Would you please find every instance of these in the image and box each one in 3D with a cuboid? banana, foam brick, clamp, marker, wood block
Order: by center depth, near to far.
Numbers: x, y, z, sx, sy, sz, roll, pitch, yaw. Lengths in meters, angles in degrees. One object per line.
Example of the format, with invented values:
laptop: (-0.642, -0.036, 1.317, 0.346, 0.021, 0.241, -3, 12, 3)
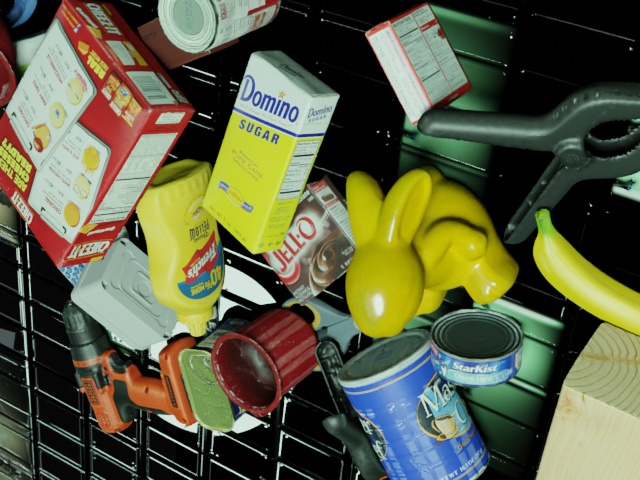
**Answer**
clamp: (0.205, -0.070, 0.873, 0.210, 0.036, 0.164, -14, 134, 26)
banana: (0.256, 0.049, 0.908, 0.198, 0.037, 0.070, 33, 162, 8)
wood block: (0.251, 0.187, 0.939, 0.091, 0.090, 0.206, 24, 135, 23)
foam brick: (-0.129, -0.202, 1.047, 0.078, 0.051, 0.053, -12, 105, 38)
clamp: (0.035, 0.187, 1.118, 0.039, 0.120, 0.171, -15, 136, 13)
marker: (-0.125, 0.103, 1.226, 0.020, 0.020, 0.121, 13, 120, 29)

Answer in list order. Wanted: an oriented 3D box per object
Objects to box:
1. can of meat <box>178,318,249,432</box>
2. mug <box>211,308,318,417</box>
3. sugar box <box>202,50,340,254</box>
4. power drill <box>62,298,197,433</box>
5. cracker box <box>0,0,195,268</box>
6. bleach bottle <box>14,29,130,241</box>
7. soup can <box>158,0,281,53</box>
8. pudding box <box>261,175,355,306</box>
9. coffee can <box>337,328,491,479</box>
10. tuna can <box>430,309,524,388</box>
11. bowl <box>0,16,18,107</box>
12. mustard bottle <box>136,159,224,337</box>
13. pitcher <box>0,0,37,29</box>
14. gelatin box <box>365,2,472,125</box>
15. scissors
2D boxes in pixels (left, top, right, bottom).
can of meat: (-0.103, 0.148, 1.192, 0.058, 0.083, 0.102, 1, 114, 35)
mug: (-0.054, 0.134, 1.130, 0.093, 0.081, 0.117, 18, 123, 31)
sugar box: (-0.051, -0.084, 1.030, 0.093, 0.048, 0.176, 41, 126, 33)
power drill: (-0.226, 0.154, 1.302, 0.188, 0.057, 0.184, -2, 114, 38)
cracker box: (-0.234, -0.105, 1.064, 0.164, 0.071, 0.214, 50, 123, 22)
bleach bottle: (-0.265, -0.110, 1.185, 0.103, 0.068, 0.251, -5, 113, 38)
soup can: (-0.091, -0.217, 0.979, 0.069, 0.102, 0.068, 17, 122, 28)
pudding box: (-0.007, 0.001, 1.077, 0.090, 0.039, 0.114, 52, 130, 3)
coffee can: (0.093, 0.173, 1.055, 0.103, 0.102, 0.140, -19, 102, 40)
tuna can: (0.145, 0.100, 0.992, 0.086, 0.086, 0.034, 14, 123, 29)
bowl: (-0.374, -0.210, 1.100, 0.162, 0.055, 0.162, 18, 150, 10)
mustard bottle: (-0.143, 0.017, 1.142, 0.058, 0.096, 0.192, 10, 119, 30)
pitcher: (-0.338, -0.305, 1.094, 0.243, 0.149, 0.145, 6, 73, 29)
gelatin box: (0.084, -0.152, 0.909, 0.030, 0.073, 0.089, -23, 100, 40)
scissors: (0.028, 0.072, 1.105, 0.096, 0.016, 0.202, 50, 131, 2)
